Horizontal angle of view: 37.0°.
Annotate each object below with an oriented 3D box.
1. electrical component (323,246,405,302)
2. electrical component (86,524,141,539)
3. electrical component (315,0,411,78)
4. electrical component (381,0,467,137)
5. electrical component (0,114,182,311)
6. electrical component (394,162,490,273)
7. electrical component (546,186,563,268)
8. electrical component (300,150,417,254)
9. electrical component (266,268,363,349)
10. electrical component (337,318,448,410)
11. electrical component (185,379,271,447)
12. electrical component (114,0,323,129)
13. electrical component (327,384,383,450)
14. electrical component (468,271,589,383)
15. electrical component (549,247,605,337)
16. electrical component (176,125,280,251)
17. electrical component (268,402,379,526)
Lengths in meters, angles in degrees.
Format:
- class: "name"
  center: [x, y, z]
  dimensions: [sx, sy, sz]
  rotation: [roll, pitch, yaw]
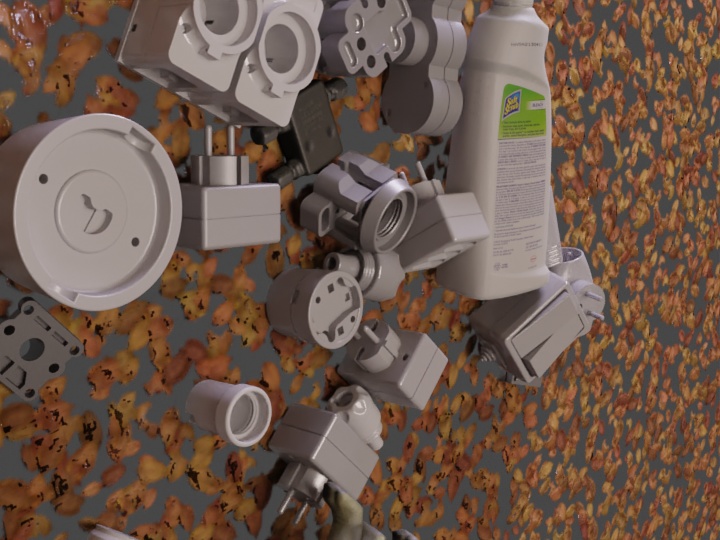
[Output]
- class: "electrical component"
  center: [0.000, 0.000, 0.803]
  dimensions: [0.062, 0.043, 0.043]
  rotation: [12, 87, -46]
- class: "electrical component"
  center: [-0.155, 0.190, 0.662]
  dimensions: [0.045, 0.045, 0.055]
  rotation: [37, 69, -44]
- class: "electrical component"
  center: [-0.010, -0.167, 0.756]
  dimensions: [0.078, 0.057, 0.058]
  rotation: [-48, 128, -32]
- class: "electrical component"
  center: [0.039, -0.172, 0.812]
  dimensions: [0.074, 0.052, 0.138]
  rotation: [-3, 98, -48]
- class: "electrical component"
  center: [-0.162, -0.034, 0.606]
  dimensions: [0.108, 0.060, 0.108]
  rotation: [-10, 103, -47]
- class: "electrical component"
  center: [0.052, -0.046, 0.843]
  dimensions: [0.047, 0.066, 0.076]
  rotation: [-9, 74, -47]
- class: "electrical component"
  center: [0.158, -0.033, 0.971]
  dimensions: [0.043, 0.043, 0.081]
  rotation: [-33, 119, -40]
- class: "electrical component"
  center: [0.004, -0.047, 0.777]
  dimensions: [0.078, 0.057, 0.058]
  rotation: [-40, 147, -37]
- class: "electrical component"
  center: [-0.033, 0.025, 0.767]
  dimensions: [0.055, 0.047, 0.055]
  rotation: [-10, 103, -47]
- class: "electrical component"
  center: [0.015, 0.062, 0.812]
  dimensions: [0.076, 0.066, 0.047]
  rotation: [48, 61, -40]
- class: "electrical component"
  center: [-0.089, 0.094, 0.718]
  dimensions: [0.040, 0.046, 0.040]
  rotation: [-10, 103, -47]
- class: "electrical component"
  center: [-0.069, -0.196, 0.683]
  dimensions: [0.105, 0.060, 0.186]
  rotation: [25, 77, -47]
- class: "electrical component"
  center: [0.001, 0.117, 0.829]
  dimensions: [0.035, 0.035, 0.061]
  rotation: [-55, 134, -27]
- class: "electrical component"
  center: [0.146, 0.051, 0.945]
  dimensions: [0.096, 0.061, 0.061]
  rotation: [-41, 127, -11]
- class: "electrical component"
  center: [0.201, 0.026, 1.003]
  dimensions: [0.043, 0.079, 0.077]
  rotation: [-18, 111, -22]
- class: "electrical component"
  center: [-0.090, -0.055, 0.692]
  dimensions: [0.066, 0.047, 0.076]
  rotation: [-8, 102, -47]
- class: "electrical component"
  center: [-0.035, 0.148, 0.785]
  dimensions: [0.065, 0.047, 0.076]
  rotation: [50, 60, -39]
